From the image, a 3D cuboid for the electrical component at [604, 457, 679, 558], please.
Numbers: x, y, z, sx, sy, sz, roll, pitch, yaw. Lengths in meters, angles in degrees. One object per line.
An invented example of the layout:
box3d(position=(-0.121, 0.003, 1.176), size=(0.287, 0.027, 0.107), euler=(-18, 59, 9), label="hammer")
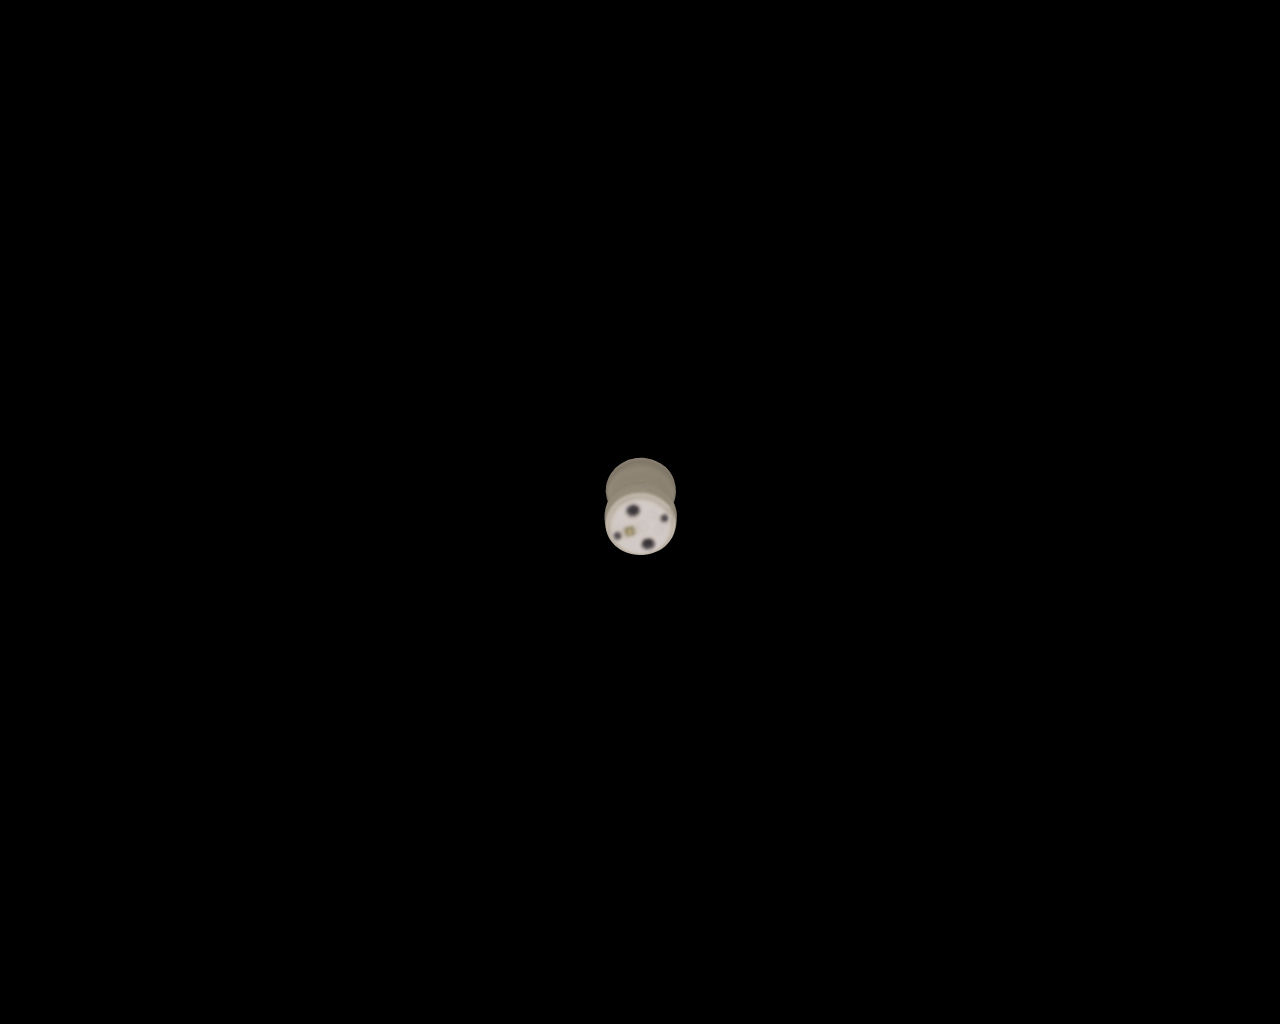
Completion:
box3d(position=(0.001, -0.003, 0.650), size=(0.045, 0.044, 0.055), euler=(0, 25, 0), label="electrical component")
